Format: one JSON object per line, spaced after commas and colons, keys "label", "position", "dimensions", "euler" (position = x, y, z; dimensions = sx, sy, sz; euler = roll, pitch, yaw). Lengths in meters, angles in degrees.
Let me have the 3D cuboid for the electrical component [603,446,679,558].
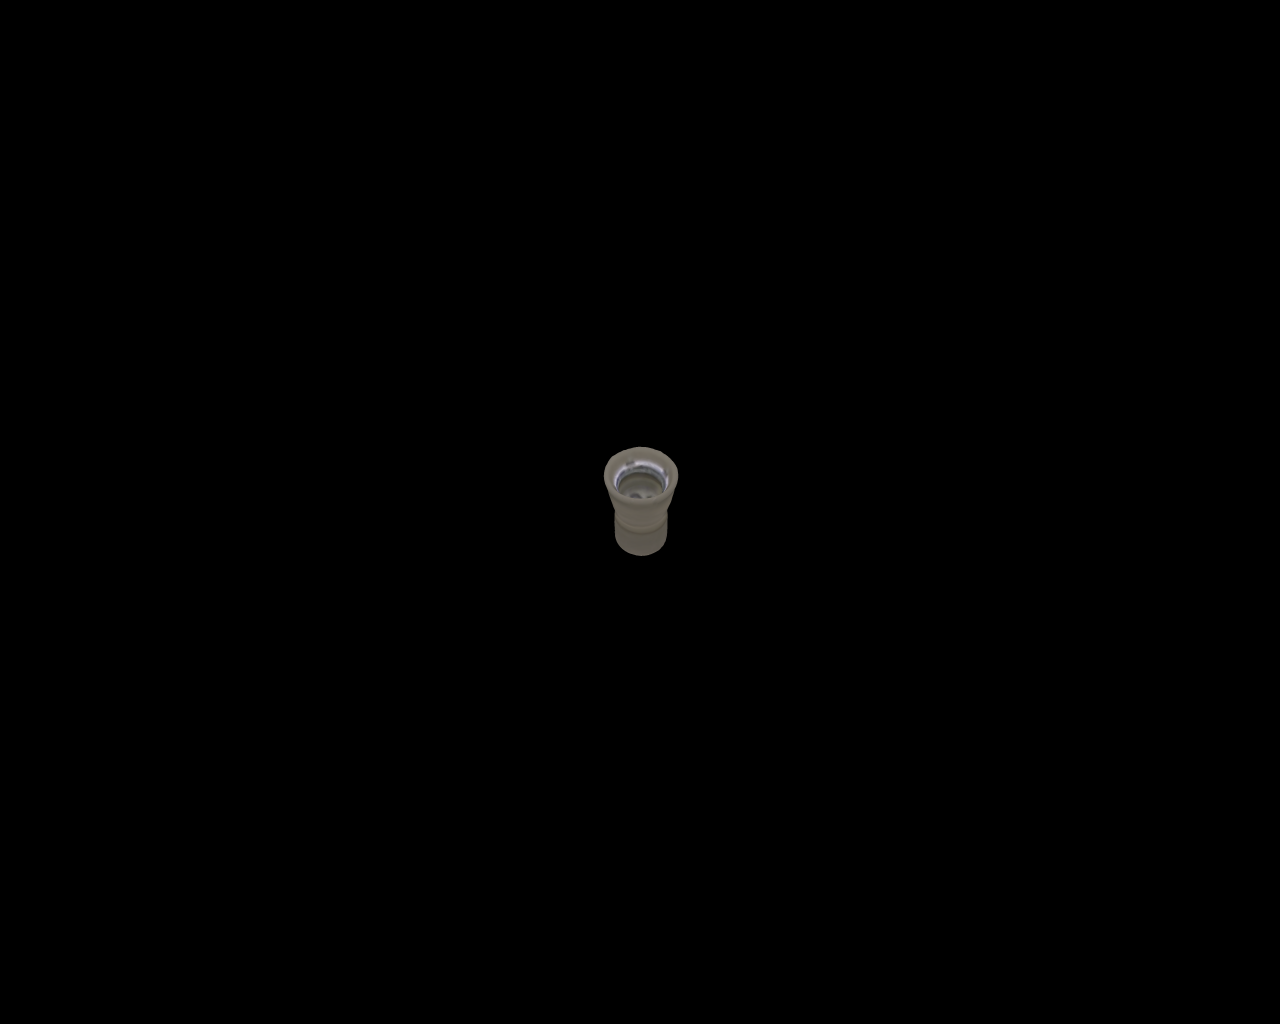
{"label": "electrical component", "position": [0.001, -0.003, 0.650], "dimensions": [0.044, 0.044, 0.065], "euler": [0, -39, 0]}
